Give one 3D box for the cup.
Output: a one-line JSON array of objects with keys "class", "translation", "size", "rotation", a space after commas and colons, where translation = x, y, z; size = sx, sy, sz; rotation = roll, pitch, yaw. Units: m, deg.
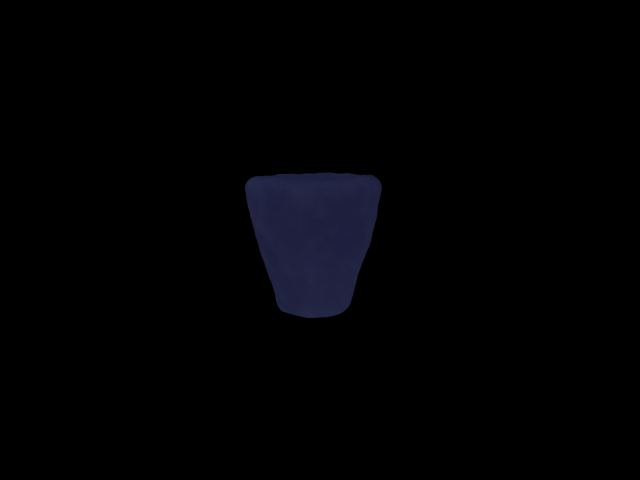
[{"class": "cup", "translation": [0.004, 0.001, 0.400], "size": [0.091, 0.095, 0.118], "rotation": [7, 11, 39]}]
